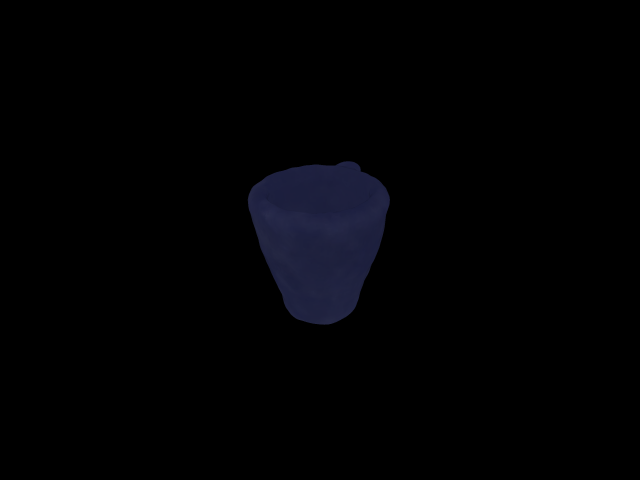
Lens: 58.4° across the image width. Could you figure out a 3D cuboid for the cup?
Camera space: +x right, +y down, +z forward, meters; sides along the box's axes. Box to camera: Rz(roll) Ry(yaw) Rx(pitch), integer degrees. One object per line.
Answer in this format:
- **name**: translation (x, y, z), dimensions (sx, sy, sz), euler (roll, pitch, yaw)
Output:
- **cup**: translation (0.004, 0.001, 0.400), dimensions (0.091, 0.095, 0.118), euler (9, 30, 17)
